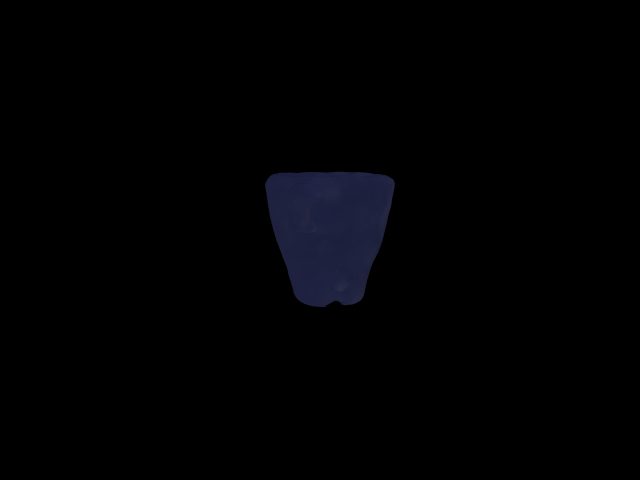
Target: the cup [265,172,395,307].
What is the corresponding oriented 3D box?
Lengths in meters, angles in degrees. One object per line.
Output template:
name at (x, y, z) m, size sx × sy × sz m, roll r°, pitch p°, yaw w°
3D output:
cup at (0.004, 0.001, 0.400) m, size 0.091 × 0.095 × 0.118 m, roll 3°, pitch 10°, yaw 16°
